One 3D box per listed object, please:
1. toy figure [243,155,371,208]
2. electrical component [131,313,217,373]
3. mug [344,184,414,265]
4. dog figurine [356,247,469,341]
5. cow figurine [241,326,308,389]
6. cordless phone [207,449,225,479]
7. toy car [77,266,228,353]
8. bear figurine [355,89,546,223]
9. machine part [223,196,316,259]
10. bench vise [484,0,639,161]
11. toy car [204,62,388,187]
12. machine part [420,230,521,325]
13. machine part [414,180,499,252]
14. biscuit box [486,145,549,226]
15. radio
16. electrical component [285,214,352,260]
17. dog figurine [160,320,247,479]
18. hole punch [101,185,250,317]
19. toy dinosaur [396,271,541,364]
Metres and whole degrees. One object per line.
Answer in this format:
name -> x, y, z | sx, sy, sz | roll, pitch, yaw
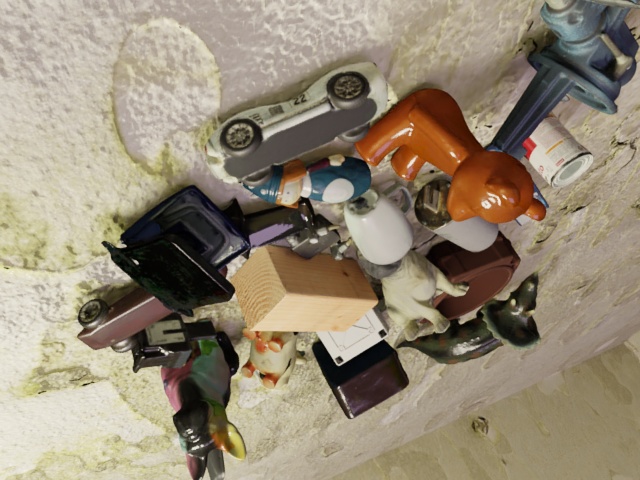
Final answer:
toy figure -> -0.014, -0.070, 0.633 | 0.154, 0.058, 0.064 | -9, 109, -26
electrical component -> -0.215, 0.143, 0.778 | 0.119, 0.075, 0.047 | -3, 141, -40
mug -> 0.086, -0.033, 0.749 | 0.109, 0.081, 0.107 | -47, 141, -3
dog figurine -> 0.122, 0.061, 0.892 | 0.172, 0.190, 0.121 | -35, -162, 54
cow figurine -> -0.076, 0.189, 0.934 | 0.127, 0.086, 0.194 | -47, 153, -45
cordless phone -> -0.196, 0.332, 0.969 | 0.089, 0.184, 0.146 | 2, 139, -33
toy car -> -0.214, 0.075, 0.694 | 0.202, 0.053, 0.089 | -30, 145, -4
bear figurine -> 0.150, -0.076, 0.613 | 0.120, 0.196, 0.132 | 9, 135, -49
machine part -> -0.070, -0.020, 0.672 | 0.139, 0.039, 0.084 | -15, 130, -21
bench vise -> 0.273, -0.184, 0.614 | 0.223, 0.129, 0.240 | 4, 125, -56
toy car -> -0.023, -0.117, 0.554 | 0.202, 0.056, 0.073 | -24, 156, -3
machine part -> 0.275, 0.076, 1.052 | 0.201, 0.087, 0.201 | -18, 147, -15
machine part -> 0.218, -0.034, 0.847 | 0.079, 0.079, 0.243 | -41, 148, 21
biscuit box -> 0.301, -0.086, 0.849 | 0.059, 0.063, 0.202 | -38, 148, 18
radio -> 0.070, 0.235, 1.018 | 0.131, 0.073, 0.230 | -26, -168, -7
electrical component -> -0.002, -0.001, 0.754 | 0.078, 0.045, 0.102 | -33, 149, 6
dog figurine -> -0.173, 0.251, 0.832 | 0.108, 0.219, 0.191 | -24, 149, 1
hole punch -> -0.153, 0.013, 0.604 | 0.116, 0.092, 0.142 | -16, 133, 32
toy dinosaur -> 0.323, 0.214, 1.190 | 0.405, 0.131, 0.192 | -31, 171, 26
